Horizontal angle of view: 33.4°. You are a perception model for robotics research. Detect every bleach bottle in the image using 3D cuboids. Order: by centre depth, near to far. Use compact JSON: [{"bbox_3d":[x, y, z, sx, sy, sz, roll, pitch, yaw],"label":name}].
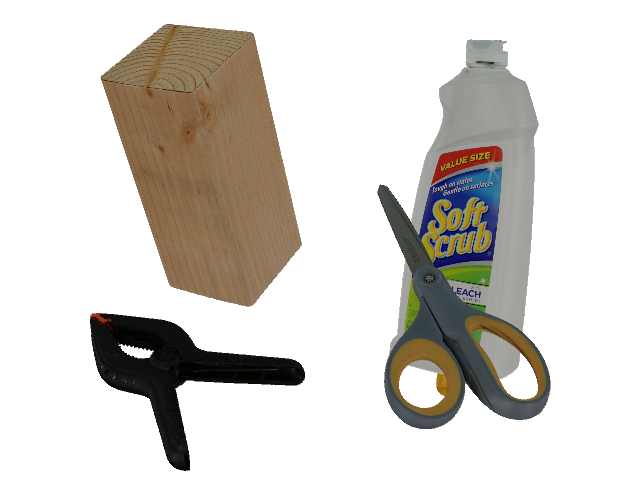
[{"bbox_3d":[0.111,-0.025,0.812,0.103,0.251,0.067,10,14,32],"label":"bleach bottle"}]

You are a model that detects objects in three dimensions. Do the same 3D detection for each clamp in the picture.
[{"bbox_3d":[-0.130,0.117,0.988,0.164,0.036,0.210,-26,42,-38],"label":"clamp"}]

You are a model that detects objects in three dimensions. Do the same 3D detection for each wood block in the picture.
[{"bbox_3d":[-0.091,-0.059,0.864,0.090,0.206,0.090,12,43,29],"label":"wood block"}]

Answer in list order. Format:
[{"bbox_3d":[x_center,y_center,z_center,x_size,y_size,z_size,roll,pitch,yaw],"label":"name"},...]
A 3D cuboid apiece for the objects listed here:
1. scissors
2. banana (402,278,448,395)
[{"bbox_3d":[0.051,0.038,0.620,0.096,0.016,0.202,-23,45,-19],"label":"scissors"},{"bbox_3d":[0.135,0.087,1.093,0.070,0.037,0.198,-28,29,9],"label":"banana"}]
